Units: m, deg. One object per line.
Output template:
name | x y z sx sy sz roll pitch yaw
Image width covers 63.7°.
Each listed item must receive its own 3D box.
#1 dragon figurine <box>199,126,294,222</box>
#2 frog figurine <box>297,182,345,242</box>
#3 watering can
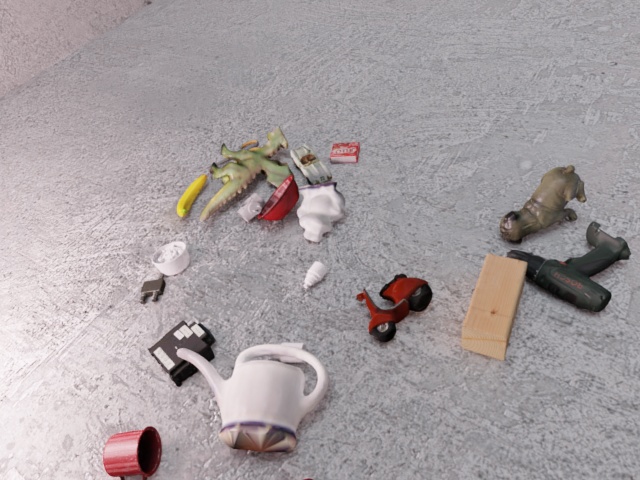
dragon figurine | -0.203 -0.203 1.613 0.243 0.119 0.420 7 57 10
frog figurine | 0.004 -0.073 1.442 0.137 0.122 0.161 -3 81 1
watering can | -0.155 0.319 1.069 0.347 0.101 0.230 0 47 9
